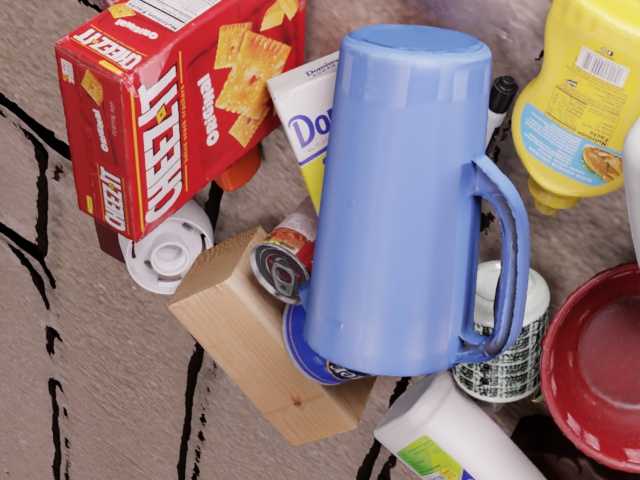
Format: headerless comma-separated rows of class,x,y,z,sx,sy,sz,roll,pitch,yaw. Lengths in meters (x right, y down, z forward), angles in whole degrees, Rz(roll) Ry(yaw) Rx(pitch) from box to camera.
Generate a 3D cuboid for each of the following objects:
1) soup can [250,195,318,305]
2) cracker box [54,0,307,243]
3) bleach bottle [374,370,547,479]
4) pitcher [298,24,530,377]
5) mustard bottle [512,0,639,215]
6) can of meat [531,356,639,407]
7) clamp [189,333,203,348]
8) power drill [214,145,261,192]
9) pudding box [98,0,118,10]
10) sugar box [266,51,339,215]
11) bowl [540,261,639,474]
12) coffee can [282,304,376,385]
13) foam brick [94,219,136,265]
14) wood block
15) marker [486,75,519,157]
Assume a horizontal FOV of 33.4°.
soup can,-0.006,0.001,0.957,0.069,0.102,0.068,26,141,23
cracker box,-0.096,-0.123,0.824,0.072,0.213,0.164,29,142,21
bleach bottle,0.169,0.230,0.960,0.251,0.068,0.103,42,147,0
pitcher,0.070,-0.028,0.788,0.149,0.145,0.243,0,112,-10
mustard bottle,0.182,-0.085,0.727,0.096,0.058,0.192,30,142,15
can of meat,0.240,0.127,0.887,0.084,0.057,0.102,39,144,2
clamp,-0.100,0.126,1.229,0.172,0.039,0.120,35,139,21
power drill,-0.147,-0.105,1.025,0.188,0.057,0.184,17,136,32
pudding box,-0.126,-0.181,0.901,0.039,0.089,0.113,7,132,42
sugar box,0.030,-0.064,0.866,0.048,0.093,0.176,-113,0,-58
bowl,0.244,0.091,0.804,0.162,0.162,0.055,45,-172,-2
coffee can,0.045,0.074,0.980,0.141,0.102,0.103,-20,111,51
foam brick,-0.202,-0.005,1.184,0.078,0.051,0.053,27,142,22
wood block,-0.044,0.099,1.069,0.091,0.090,0.206,-23,115,35
marker,0.126,-0.079,0.819,0.020,0.020,0.121,34,143,14
